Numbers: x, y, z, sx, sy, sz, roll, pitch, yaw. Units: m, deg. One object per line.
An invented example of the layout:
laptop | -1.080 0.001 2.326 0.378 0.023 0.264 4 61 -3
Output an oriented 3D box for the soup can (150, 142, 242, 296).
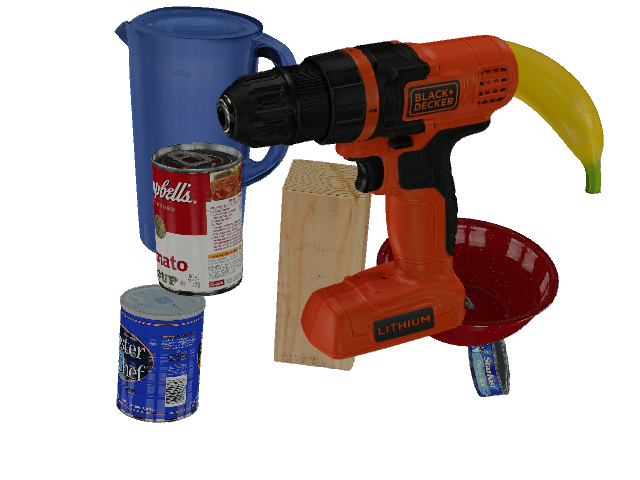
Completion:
soup can | -0.093 -0.017 0.813 0.068 0.102 0.068 1 22 0

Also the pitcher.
pitcher | -0.118 -0.106 1.074 0.144 0.243 0.149 -10 28 -28

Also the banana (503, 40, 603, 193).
banana | 0.149 -0.114 0.814 0.037 0.070 0.198 2 32 -43

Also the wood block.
wood block | 0.003 0.027 1.162 0.090 0.206 0.090 7 25 5

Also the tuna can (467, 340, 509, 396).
tuna can | 0.203 0.145 1.289 0.034 0.086 0.086 -10 -3 18

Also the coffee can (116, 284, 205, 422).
coffee can | -0.196 0.137 1.306 0.103 0.140 0.103 5 17 -2

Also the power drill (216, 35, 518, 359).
power drill | 0.028 -0.024 0.630 0.184 0.188 0.057 -12 32 -22

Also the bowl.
bowl | 0.128 0.045 0.959 0.162 0.055 0.162 2 35 -2
